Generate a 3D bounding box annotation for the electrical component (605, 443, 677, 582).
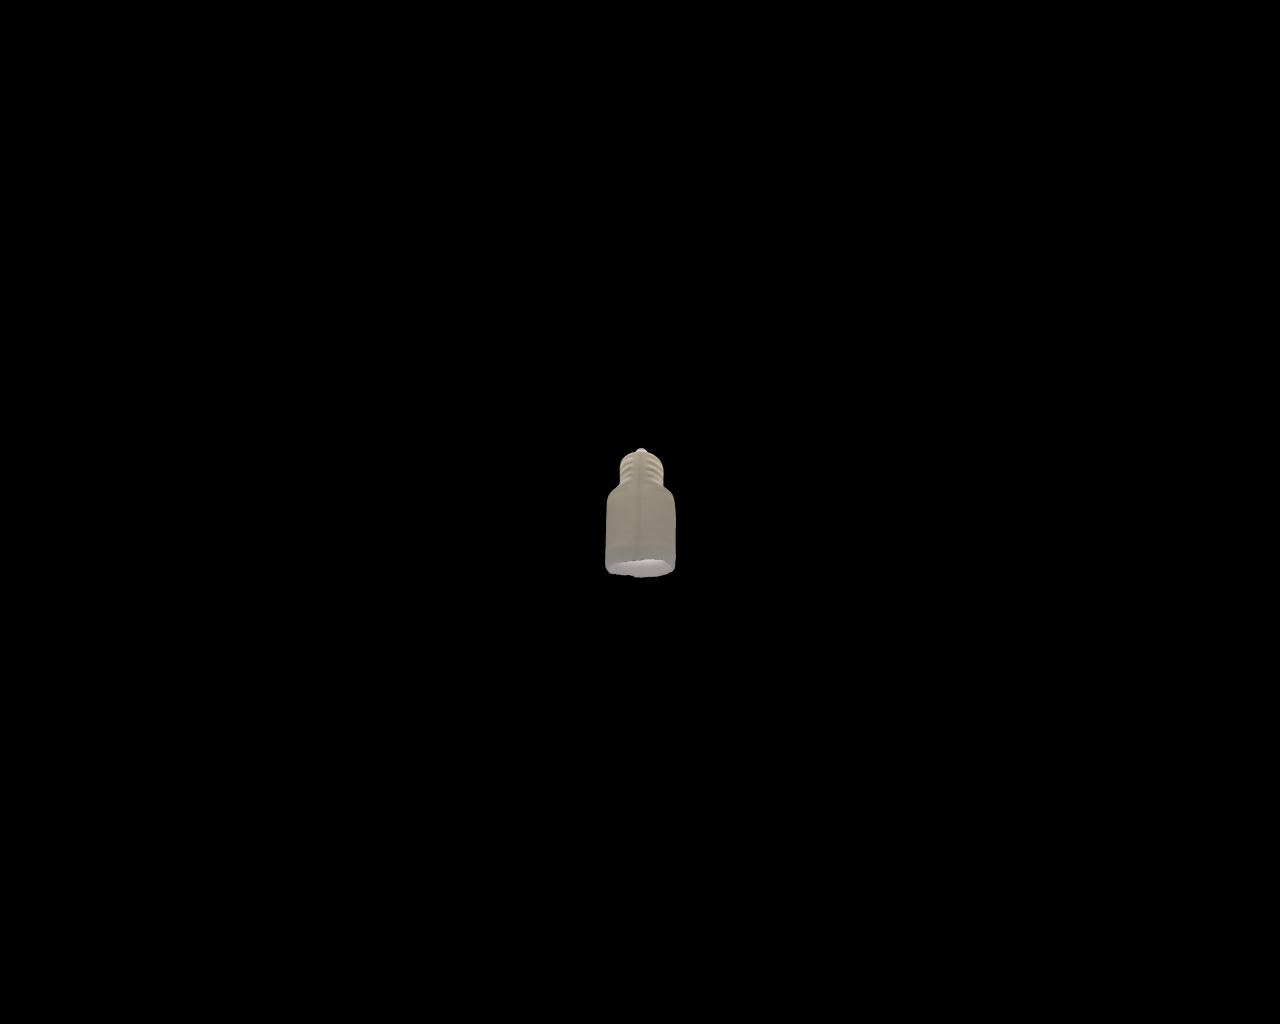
[{"bbox_3d":[0.001,-0.003,0.650,0.043,0.081,0.043,0,-19,0],"label":"electrical component"}]
